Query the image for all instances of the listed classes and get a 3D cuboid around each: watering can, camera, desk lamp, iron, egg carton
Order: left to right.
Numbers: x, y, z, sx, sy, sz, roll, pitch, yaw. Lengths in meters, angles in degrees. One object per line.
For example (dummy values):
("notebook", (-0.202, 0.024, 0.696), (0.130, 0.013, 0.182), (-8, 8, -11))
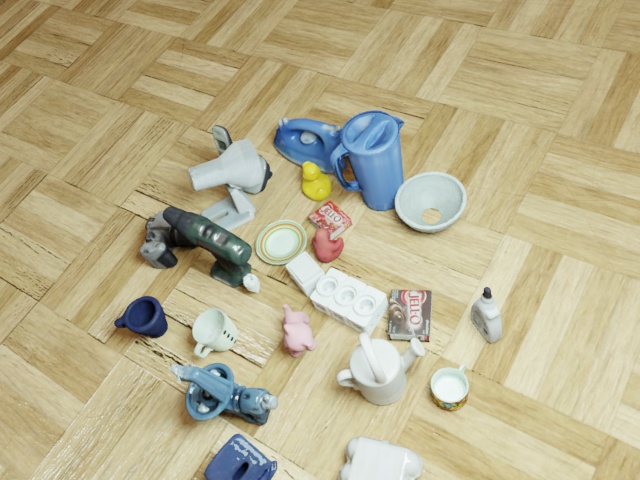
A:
("camera", (-0.375, -0.009, 1.468), (0.136, 0.101, 0.143), (2, 58, 16))
("desk lamp", (-0.230, -0.134, 1.443), (0.203, 0.214, 0.117), (-30, 55, -6))
("iron", (-0.034, -0.275, 1.529), (0.257, 0.142, 0.119), (16, 63, 24))
("watering can", (0.116, 0.240, 1.117), (0.173, 0.194, 0.100), (-38, 56, -11))
("egg carton", (0.113, 0.430, 1.068), (0.150, 0.069, 0.107), (8, 60, 19))

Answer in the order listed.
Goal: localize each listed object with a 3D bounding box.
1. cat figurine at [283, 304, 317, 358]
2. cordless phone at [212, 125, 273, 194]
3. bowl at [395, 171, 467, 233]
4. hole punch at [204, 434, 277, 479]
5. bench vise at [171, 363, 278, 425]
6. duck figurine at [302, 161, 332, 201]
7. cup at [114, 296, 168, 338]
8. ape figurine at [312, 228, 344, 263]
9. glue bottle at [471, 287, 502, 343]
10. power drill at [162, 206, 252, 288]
("cat figurine", (-0.053, 0.195, 1.237), (0.067, 0.118, 0.127), (-24, 55, -1))
("cordless phone", (-0.212, -0.216, 1.510), (0.147, 0.185, 0.094), (20, 65, 26))
("bowl", (0.264, -0.078, 1.361), (0.167, 0.075, 0.167), (-7, 56, 10))
("hole punch", (-0.152, 0.448, 1.113), (0.100, 0.091, 0.109), (30, 69, 29))
("bench vise", (-0.193, 0.292, 1.148), (0.207, 0.220, 0.121), (-11, 55, 8))
("duck figurine", (-0.015, -0.159, 1.481), (0.077, 0.086, 0.104), (-26, 55, -3))
("cup", (-0.411, 0.196, 1.346), (0.117, 0.095, 0.091), (-19, 55, 2))
("ape figurine", (0.013, 0.005, 1.362), (0.077, 0.092, 0.076), (20, 64, 26))
("glue bottle", (0.332, 0.139, 1.139), (0.037, 0.173, 0.078), (-28, 55, -4))
("power drill", (-0.248, 0.021, 1.348), (0.228, 0.209, 0.076), (21, 65, 26))
